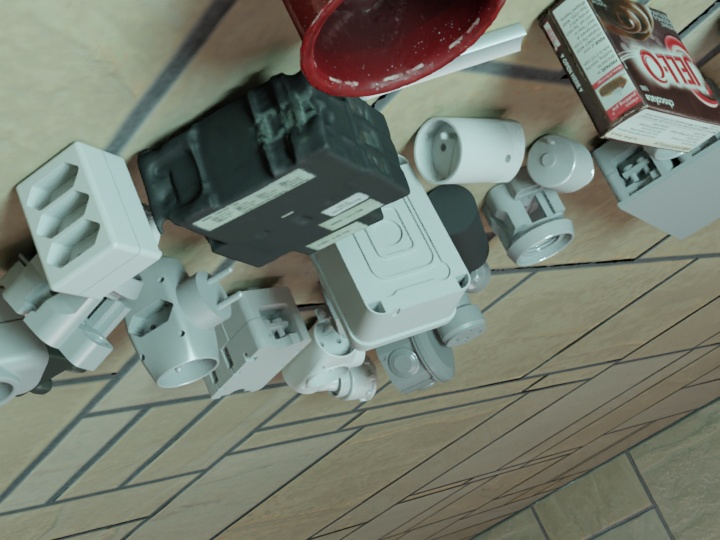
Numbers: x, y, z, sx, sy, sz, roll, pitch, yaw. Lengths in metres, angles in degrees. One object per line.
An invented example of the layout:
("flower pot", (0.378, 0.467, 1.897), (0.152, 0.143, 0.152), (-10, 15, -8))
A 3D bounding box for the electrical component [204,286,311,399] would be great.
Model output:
("electrical component", (-0.088, 0.053, 0.837), (0.050, 0.055, 0.089), (-6, 153, -41))

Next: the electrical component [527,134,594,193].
("electrical component", (0.158, -0.078, 0.817), (0.040, 0.040, 0.078), (-36, 158, 27))

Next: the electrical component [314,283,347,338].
("electrical component", (-0.004, 0.029, 0.893), (0.066, 0.048, 0.055), (-23, 152, -5))

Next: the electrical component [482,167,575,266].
("electrical component", (0.136, -0.040, 0.863), (0.058, 0.057, 0.078), (-21, 159, -11))

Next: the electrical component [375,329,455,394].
("electrical component", (0.053, 0.075, 1.021), (0.051, 0.080, 0.080), (-26, 160, 19))

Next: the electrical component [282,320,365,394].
("electrical component", (-0.022, 0.074, 0.982), (0.079, 0.044, 0.077), (-10, 155, -34))

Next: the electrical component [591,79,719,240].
("electrical component", (0.275, -0.090, 0.895), (0.105, 0.060, 0.186), (-34, 158, 23))

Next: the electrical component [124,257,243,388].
("electrical component", (-0.112, 0.026, 0.711), (0.079, 0.077, 0.043), (-31, 159, 17))

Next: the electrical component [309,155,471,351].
("electrical component", (0.012, -0.011, 0.712), (0.078, 0.113, 0.057), (-17, 155, -22))

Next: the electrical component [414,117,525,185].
("electrical component", (0.080, -0.080, 0.720), (0.081, 0.043, 0.043), (-6, 152, -42))

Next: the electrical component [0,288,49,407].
("electrical component", (-0.243, 0.053, 0.655), (0.095, 0.059, 0.053), (-11, 156, -33))

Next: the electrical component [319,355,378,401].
("electrical component", (-0.017, 0.110, 1.080), (0.062, 0.048, 0.048), (-3, 152, -30))

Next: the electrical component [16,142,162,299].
("electrical component", (-0.135, -0.022, 0.582), (0.047, 0.065, 0.077), (-32, 159, 19))

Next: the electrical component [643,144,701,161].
("electrical component", (0.221, -0.116, 0.772), (0.058, 0.057, 0.078), (-32, 159, 17))

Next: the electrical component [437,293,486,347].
("electrical component", (0.088, 0.038, 1.003), (0.045, 0.055, 0.045), (-22, 160, -8))

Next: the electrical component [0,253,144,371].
("electrical component", (-0.164, 0.011, 0.628), (0.057, 0.078, 0.058), (-48, 158, 2))

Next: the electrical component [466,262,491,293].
("electrical component", (0.101, 0.004, 0.966), (0.035, 0.035, 0.061), (-30, 162, 13))

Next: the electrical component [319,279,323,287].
("electrical component", (0.000, 0.000, 0.824), (0.066, 0.048, 0.055), (-36, 165, 28))
